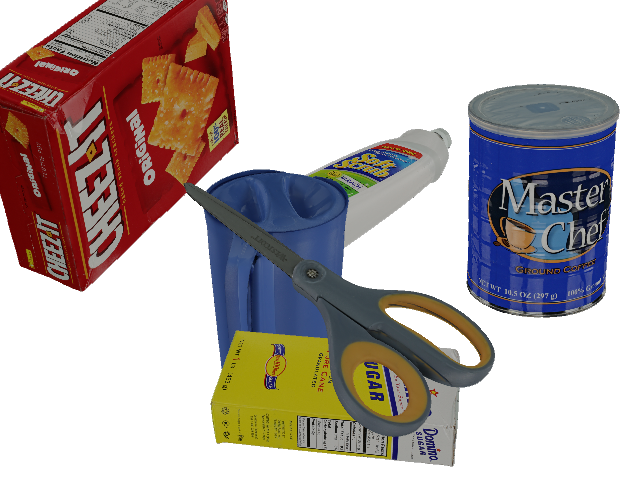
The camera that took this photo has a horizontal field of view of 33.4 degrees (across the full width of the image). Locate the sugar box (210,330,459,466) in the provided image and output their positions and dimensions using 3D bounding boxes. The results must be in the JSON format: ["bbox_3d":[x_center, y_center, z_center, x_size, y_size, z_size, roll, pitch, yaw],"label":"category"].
[{"bbox_3d":[0.014,0.114,0.794,0.176,0.048,0.093,2,32,8],"label":"sugar box"}]

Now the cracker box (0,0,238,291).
[{"bbox_3d":[-0.148,-0.091,0.810,0.072,0.164,0.213,20,46,22],"label":"cracker box"}]

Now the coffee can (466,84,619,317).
[{"bbox_3d":[0.157,-0.030,0.766,0.103,0.140,0.103,-3,25,1],"label":"coffee can"}]

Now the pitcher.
[{"bbox_3d":[-0.045,0.066,1.019,0.149,0.243,0.145,-15,32,-26],"label":"pitcher"}]

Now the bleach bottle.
[{"bbox_3d":[0.061,-0.072,1.240,0.103,0.068,0.250,27,44,33],"label":"bleach bottle"}]

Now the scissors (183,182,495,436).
[{"bbox_3d":[-0.007,0.037,0.571,0.202,0.096,0.016,23,-39,11],"label":"scissors"}]
